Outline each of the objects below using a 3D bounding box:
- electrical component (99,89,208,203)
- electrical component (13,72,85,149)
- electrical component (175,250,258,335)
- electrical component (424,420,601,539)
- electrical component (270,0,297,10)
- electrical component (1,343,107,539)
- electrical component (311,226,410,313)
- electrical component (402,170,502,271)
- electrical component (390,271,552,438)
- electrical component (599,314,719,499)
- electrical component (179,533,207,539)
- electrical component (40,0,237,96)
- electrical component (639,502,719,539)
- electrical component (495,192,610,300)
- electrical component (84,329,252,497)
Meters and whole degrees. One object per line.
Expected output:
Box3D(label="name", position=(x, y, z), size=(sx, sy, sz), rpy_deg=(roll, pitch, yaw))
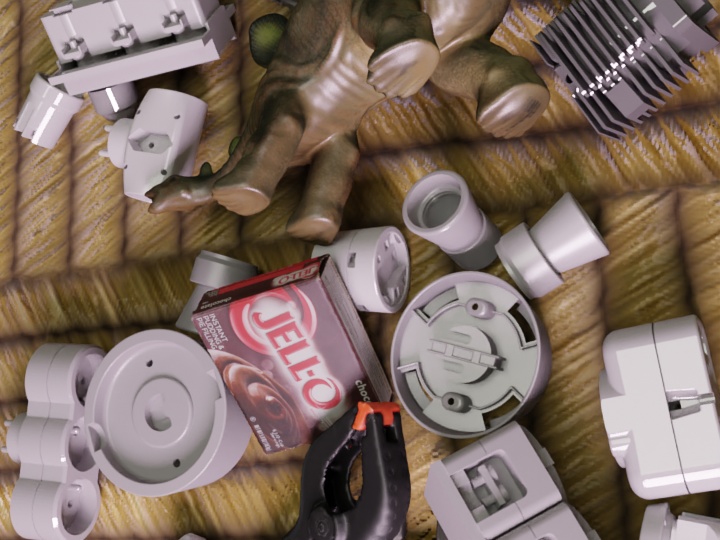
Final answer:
Box3D(label="electrical component", position=(-0.155, -0.089, 0.778), size=(0.079, 0.043, 0.077), rpy_deg=(10, 85, 24))
Box3D(label="electrical component", position=(-0.239, -0.121, 0.822), size=(0.040, 0.040, 0.046), rpy_deg=(37, 102, 24))
Box3D(label="electrical component", position=(-0.097, 0.018, 0.733), size=(0.045, 0.045, 0.055), rpy_deg=(15, 87, 24))
Box3D(label="electrical component", position=(0.100, 0.167, 0.594), size=(0.062, 0.089, 0.150), rpy_deg=(-27, 70, -10))
Box3D(label="electrical component", position=(-0.055, -0.210, 0.750), size=(0.066, 0.055, 0.048), rpy_deg=(29, 93, 24))
Box3D(label="electrical component", position=(-0.225, 0.121, 0.765), size=(0.074, 0.052, 0.138), rpy_deg=(1, 81, 23))
Box3D(label="electrical component", position=(0.000, 0.000, 0.691), size=(0.047, 0.055, 0.055), rpy_deg=(-1, 80, 26))
Box3D(label="electrical component", position=(0.060, -0.027, 0.663), size=(0.044, 0.065, 0.044), rpy_deg=(-16, 57, 26))
Box3D(label="electrical component", position=(0.067, 0.052, 0.648), size=(0.099, 0.064, 0.099), rpy_deg=(-4, 79, 22))
Box3D(label="electrical component", position=(0.171, 0.078, 0.605), size=(0.059, 0.054, 0.095), rpy_deg=(-14, 76, 20))
Box3D(label="electrical component", position=(-0.100, 0.204, 0.708), size=(0.061, 0.035, 0.035), rpy_deg=(40, 97, 21))
Box3D(label="electrical component", position=(-0.160, -0.174, 0.770), size=(0.121, 0.078, 0.063), rpy_deg=(-10, 118, 17))
Box3D(label="electrical component", position=(0.182, 0.159, 0.585), size=(0.057, 0.058, 0.078), rpy_deg=(7, 84, 21))
Box3D(label="electrical component", position=(0.116, -0.014, 0.650), size=(0.055, 0.045, 0.045), rpy_deg=(-34, 70, 14))
Box3D(label="electrical component", position=(-0.123, 0.096, 0.722), size=(0.108, 0.060, 0.108), rpy_deg=(-4, 79, 22))
